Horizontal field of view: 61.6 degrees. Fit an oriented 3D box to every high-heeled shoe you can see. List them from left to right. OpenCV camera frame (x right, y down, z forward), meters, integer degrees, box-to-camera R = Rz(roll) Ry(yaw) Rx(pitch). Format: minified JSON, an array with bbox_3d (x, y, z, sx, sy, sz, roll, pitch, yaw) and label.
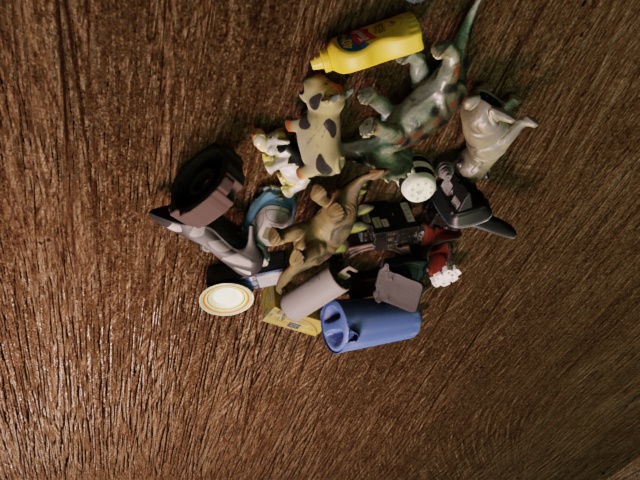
[{"bbox_3d":[-0.240,0.005,1.154,0.249,0.086,0.145,11,129,0],"label":"high-heeled shoe"}]

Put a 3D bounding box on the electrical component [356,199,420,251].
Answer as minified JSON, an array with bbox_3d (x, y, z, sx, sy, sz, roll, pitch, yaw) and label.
[{"bbox_3d":[0.151,-0.036,1.231,0.134,0.115,0.058,-8,131,-2],"label":"electrical component"}]

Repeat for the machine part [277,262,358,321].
[{"bbox_3d":[-0.012,0.124,1.278,0.243,0.079,0.079,-35,131,30],"label":"machine part"}]

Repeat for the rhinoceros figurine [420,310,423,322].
[{"bbox_3d":[0.197,0.223,1.527,0.190,0.073,0.112,-8,134,-2],"label":"rhinoceros figurine"}]

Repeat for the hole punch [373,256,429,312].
[{"bbox_3d":[0.195,0.094,1.283,0.116,0.092,0.142,19,139,13],"label":"hole punch"}]

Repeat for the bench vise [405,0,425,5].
[{"bbox_3d":[0.205,-0.458,0.802,0.241,0.129,0.223,5,144,9],"label":"bench vise"}]

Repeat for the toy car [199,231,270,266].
[{"bbox_3d":[-0.202,0.006,1.237,0.201,0.074,0.056,22,127,-28],"label":"toy car"}]

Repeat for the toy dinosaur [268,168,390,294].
[{"bbox_3d":[-0.002,-0.003,1.147,0.198,0.105,0.471,-9,152,-49],"label":"toy dinosaur"}]

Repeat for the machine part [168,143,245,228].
[{"bbox_3d":[-0.222,-0.107,1.059,0.179,0.179,0.056,-32,132,21],"label":"machine part"}]

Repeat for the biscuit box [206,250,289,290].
[{"bbox_3d":[-0.179,0.086,1.330,0.203,0.063,0.059,-11,136,2],"label":"biscuit box"}]

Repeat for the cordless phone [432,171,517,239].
[{"bbox_3d":[0.356,-0.071,1.210,0.184,0.147,0.088,18,120,-24],"label":"cordless phone"}]

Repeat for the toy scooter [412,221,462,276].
[{"bbox_3d":[0.294,0.011,1.335,0.135,0.075,0.183,-21,135,-2],"label":"toy scooter"}]

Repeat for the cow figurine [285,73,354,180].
[{"bbox_3d":[0.005,-0.216,1.017,0.127,0.085,0.194,2,112,32],"label":"cow figurine"}]

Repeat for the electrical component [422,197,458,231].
[{"bbox_3d":[0.309,-0.063,1.264,0.119,0.075,0.047,6,132,-20],"label":"electrical component"}]

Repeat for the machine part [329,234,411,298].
[{"bbox_3d":[0.124,0.052,1.336,0.202,0.087,0.200,-10,136,2],"label":"machine part"}]

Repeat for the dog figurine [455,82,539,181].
[{"bbox_3d":[0.315,-0.204,1.090,0.172,0.121,0.190,16,132,-21],"label":"dog figurine"}]

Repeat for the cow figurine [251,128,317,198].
[{"bbox_3d":[-0.068,-0.170,1.090,0.098,0.068,0.167,-26,137,8],"label":"cow figurine"}]

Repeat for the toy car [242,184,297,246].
[{"bbox_3d":[-0.107,-0.040,1.191,0.109,0.103,0.161,13,133,-23],"label":"toy car"}]

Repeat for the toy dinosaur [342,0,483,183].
[{"bbox_3d":[0.194,-0.258,1.024,0.405,0.131,0.192,-39,141,20],"label":"toy dinosaur"}]

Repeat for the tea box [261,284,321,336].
[{"bbox_3d":[-0.067,0.180,1.420,0.169,0.098,0.068,21,128,-30],"label":"tea box"}]
